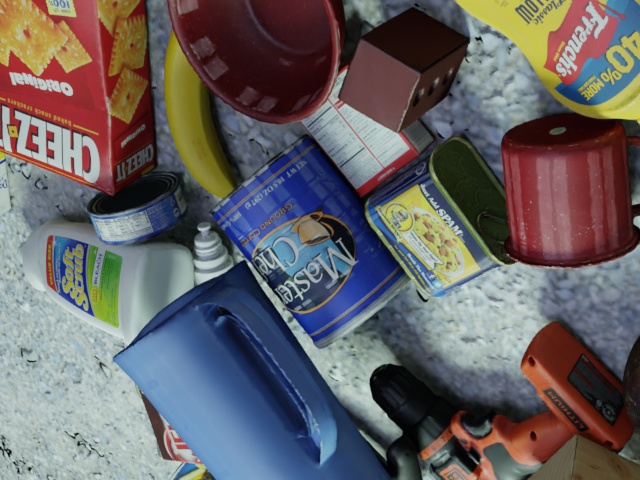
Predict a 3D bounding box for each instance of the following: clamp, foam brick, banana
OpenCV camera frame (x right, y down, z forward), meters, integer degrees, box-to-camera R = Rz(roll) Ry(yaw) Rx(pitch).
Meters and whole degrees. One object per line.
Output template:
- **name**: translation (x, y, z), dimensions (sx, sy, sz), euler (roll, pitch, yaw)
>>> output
- **clamp**: translation (0.071, 0.232, 0.971), dimensions (0.165, 0.036, 0.210), euler (20, 145, 59)
- **foam brick**: translation (0.059, -0.120, 0.746), dimensions (0.051, 0.078, 0.053), euler (35, 132, 15)
- **banana**: translation (-0.098, -0.114, 0.895), dimensions (0.070, 0.037, 0.198), euler (-2, 119, 16)

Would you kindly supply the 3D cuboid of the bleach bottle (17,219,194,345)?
- **bleach bottle**: translation (-0.221, 0.036, 1.029), dimensions (0.251, 0.067, 0.102), euler (9, 96, 47)

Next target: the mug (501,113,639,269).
- **mug**: translation (0.177, -0.038, 0.715), dimensions (0.117, 0.093, 0.081), euler (-8, 111, 6)

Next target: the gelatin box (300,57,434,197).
- **gelatin box**: translation (0.033, -0.088, 0.818), dimensions (0.089, 0.030, 0.073), euler (51, 135, -2)

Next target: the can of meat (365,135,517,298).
- **can of meat**: translation (0.094, -0.014, 0.803), dimensions (0.102, 0.057, 0.084), euler (53, 136, -4)

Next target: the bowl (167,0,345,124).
- **bowl**: translation (-0.037, -0.170, 0.793), dimensions (0.162, 0.055, 0.162), euler (23, 133, 27)

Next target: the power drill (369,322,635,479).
- **power drill**: translation (0.146, 0.141, 0.865), dimensions (0.184, 0.057, 0.188), euler (44, 136, 0)

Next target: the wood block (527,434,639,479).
- **wood block**: translation (0.253, 0.242, 0.787), dimensions (0.206, 0.090, 0.091), euler (26, 136, -3)

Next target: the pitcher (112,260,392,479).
- **pitcher**: translation (-0.042, 0.143, 0.858), dimensions (0.145, 0.149, 0.243), euler (-37, 92, 13)

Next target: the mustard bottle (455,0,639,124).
- **mustard bottle**: translation (0.170, -0.134, 0.671), dimensions (0.191, 0.058, 0.096), euler (46, 133, 2)

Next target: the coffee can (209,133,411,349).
- **coffee can**: translation (-0.006, 0.001, 0.852), dimensions (0.140, 0.102, 0.103), euler (51, 134, -2)

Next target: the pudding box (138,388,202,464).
- **pudding box**: translation (-0.121, 0.153, 0.991), dimensions (0.090, 0.039, 0.113), euler (-4, 108, 37)

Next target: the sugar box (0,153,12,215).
- **sugar box**: translation (-0.368, -0.109, 1.083), dimensions (0.093, 0.048, 0.176), euler (22, 127, 23)

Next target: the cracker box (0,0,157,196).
- **cracker box**: translation (-0.231, -0.163, 0.932), dimensions (0.164, 0.072, 0.214), euler (21, 129, 24)

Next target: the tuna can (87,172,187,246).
- **tuna can**: translation (-0.163, -0.028, 0.959), dimensions (0.086, 0.086, 0.034), euler (1, 119, 35)

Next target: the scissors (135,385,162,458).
- **scissors**: translation (-0.144, 0.195, 1.108), dimensions (0.096, 0.016, 0.202), euler (19, 145, 18)
